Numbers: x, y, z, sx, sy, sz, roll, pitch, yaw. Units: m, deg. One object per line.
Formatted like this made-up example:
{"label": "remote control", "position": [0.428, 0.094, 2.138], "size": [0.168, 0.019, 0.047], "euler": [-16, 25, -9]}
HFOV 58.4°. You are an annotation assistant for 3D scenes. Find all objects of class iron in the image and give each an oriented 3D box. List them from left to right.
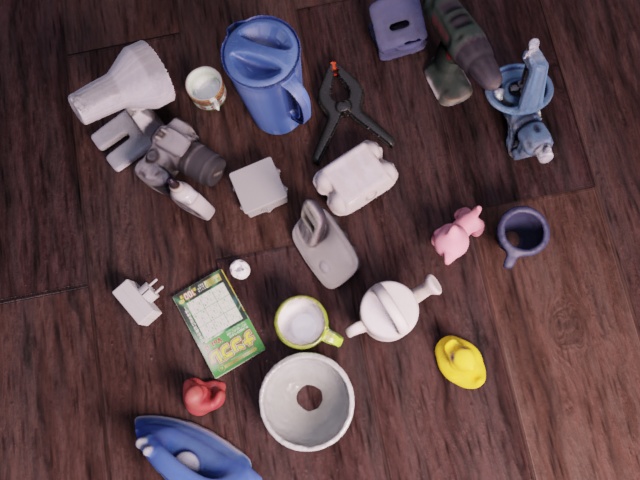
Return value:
{"label": "iron", "position": [-0.234, 0.383, 0.974], "size": [0.258, 0.141, 0.119], "euler": [30, 82, 9]}

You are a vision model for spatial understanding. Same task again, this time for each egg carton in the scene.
{"label": "egg carton", "position": [0.069, -0.117, 1.097], "size": [0.150, 0.069, 0.107], "euler": [-35, 79, -4]}

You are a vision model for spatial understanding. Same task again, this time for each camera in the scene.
{"label": "camera", "position": [-0.264, -0.150, 1.106], "size": [0.136, 0.101, 0.143], "euler": [30, 82, 9]}

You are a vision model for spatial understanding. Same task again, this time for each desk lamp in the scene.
{"label": "desk lamp", "position": [-0.361, -0.249, 1.074], "size": [0.203, 0.213, 0.118], "euler": [-39, 79, -5]}

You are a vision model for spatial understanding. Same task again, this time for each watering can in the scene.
{"label": "watering can", "position": [0.124, 0.115, 0.982], "size": [0.101, 0.194, 0.173], "euler": [38, 83, 10]}

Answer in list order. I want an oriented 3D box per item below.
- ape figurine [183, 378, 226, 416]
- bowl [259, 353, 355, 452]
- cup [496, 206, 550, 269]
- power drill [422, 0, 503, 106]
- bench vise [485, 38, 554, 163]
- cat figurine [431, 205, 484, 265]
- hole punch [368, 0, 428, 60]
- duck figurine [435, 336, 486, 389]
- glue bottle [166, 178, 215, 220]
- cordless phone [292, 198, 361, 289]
{"label": "ape figurine", "position": [-0.214, 0.277, 1.020], "size": [0.077, 0.092, 0.076], "euler": [41, 83, 10]}
{"label": "bowl", "position": [-0.021, 0.284, 1.017], "size": [0.167, 0.075, 0.167], "euler": [-1, 78, 3]}
{"label": "cup", "position": [0.355, 0.005, 1.043], "size": [0.091, 0.095, 0.118], "euler": [24, 81, 8]}
{"label": "power drill", "position": [0.255, -0.337, 1.060], "size": [0.075, 0.208, 0.229], "euler": [-25, 78, -2]}
{"label": "bench vise", "position": [0.386, -0.253, 1.030], "size": [0.121, 0.220, 0.207], "euler": [-35, 79, -4]}
{"label": "cat figurine", "position": [0.250, -0.012, 1.041], "size": [0.067, 0.118, 0.128], "euler": [41, 84, 10]}
{"label": "hole punch", "position": [0.158, -0.428, 1.144], "size": [0.108, 0.091, 0.101], "euler": [-17, 78, 0]}
{"label": "duck figurine", "position": [0.253, 0.216, 1.010], "size": [0.077, 0.086, 0.104], "euler": [-38, 79, -5]}
{"label": "glue bottle", "position": [-0.248, -0.083, 1.054], "size": [0.078, 0.173, 0.037], "euler": [28, 81, 9]}
{"label": "cordless phone", "position": [0.009, 0.004, 1.016], "size": [0.094, 0.185, 0.147], "euler": [-36, 79, -4]}
